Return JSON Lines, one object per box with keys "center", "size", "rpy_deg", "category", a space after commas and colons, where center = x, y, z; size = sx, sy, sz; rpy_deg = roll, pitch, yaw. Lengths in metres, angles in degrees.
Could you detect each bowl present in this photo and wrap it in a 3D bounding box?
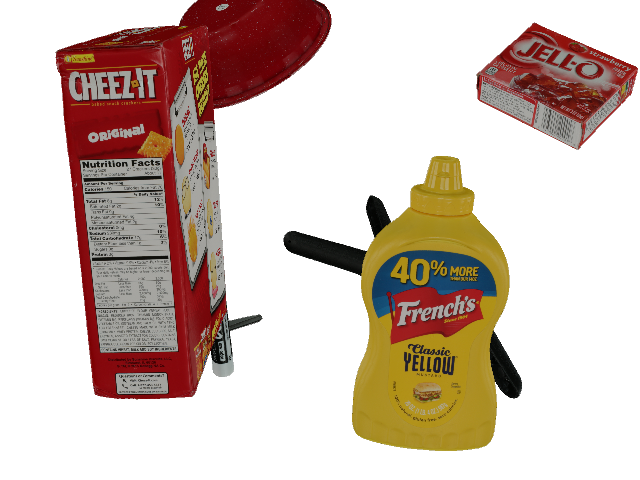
{"center": [-0.074, -0.189, 0.958], "size": [0.162, 0.162, 0.055], "rpy_deg": [0, -44, 35], "category": "bowl"}

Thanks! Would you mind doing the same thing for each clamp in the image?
{"center": [0.069, 0.030, 1.232], "size": [0.164, 0.036, 0.210], "rpy_deg": [-19, 50, -38], "category": "clamp"}
{"center": [0.120, 0.075, 0.967], "size": [0.120, 0.171, 0.039], "rpy_deg": [-14, 1, -37], "category": "clamp"}

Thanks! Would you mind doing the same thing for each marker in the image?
{"center": [-0.088, 0.065, 0.910], "size": [0.020, 0.121, 0.020], "rpy_deg": [-2, 34, 1], "category": "marker"}

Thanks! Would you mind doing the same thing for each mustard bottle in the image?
{"center": [0.074, 0.040, 0.700], "size": [0.096, 0.192, 0.058], "rpy_deg": [5, 15, 5], "category": "mustard bottle"}

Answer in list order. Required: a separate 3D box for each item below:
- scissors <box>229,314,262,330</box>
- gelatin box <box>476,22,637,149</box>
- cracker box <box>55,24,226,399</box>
{"center": [-0.143, 0.116, 1.159], "size": [0.201, 0.016, 0.096], "rpy_deg": [-5, 29, -23], "category": "scissors"}
{"center": [0.168, -0.113, 0.764], "size": [0.089, 0.030, 0.073], "rpy_deg": [32, 58, 27], "category": "gelatin box"}
{"center": [-0.110, -0.026, 0.693], "size": [0.072, 0.214, 0.164], "rpy_deg": [-2, 15, 3], "category": "cracker box"}
